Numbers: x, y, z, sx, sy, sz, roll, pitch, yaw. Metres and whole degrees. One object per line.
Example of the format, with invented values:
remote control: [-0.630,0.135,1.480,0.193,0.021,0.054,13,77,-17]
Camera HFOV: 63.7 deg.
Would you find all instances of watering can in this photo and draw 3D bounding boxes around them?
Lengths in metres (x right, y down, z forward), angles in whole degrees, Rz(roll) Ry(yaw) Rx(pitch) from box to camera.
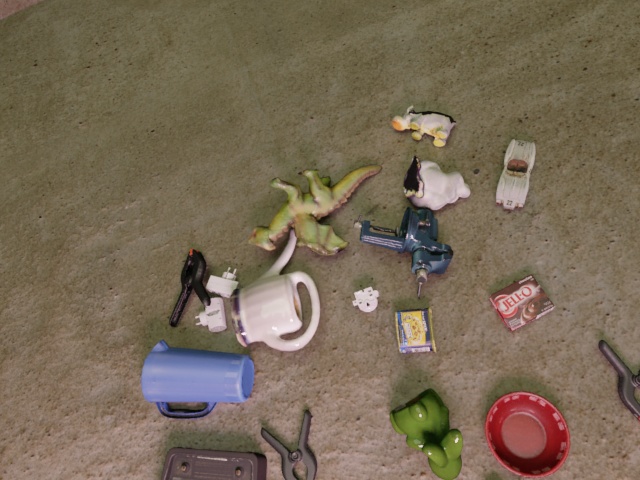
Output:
watering can: [-0.120,0.131,1.301,0.224,0.101,0.356,-17,49,3]

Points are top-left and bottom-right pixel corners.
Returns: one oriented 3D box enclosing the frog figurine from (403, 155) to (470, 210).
frog figurine: [0.305,-0.143,1.349,0.159,0.120,0.141,7,50,-23]

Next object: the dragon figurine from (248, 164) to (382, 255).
dragon figurine: [0.004,-0.069,1.368,0.411,0.120,0.247,-13,69,-8]
